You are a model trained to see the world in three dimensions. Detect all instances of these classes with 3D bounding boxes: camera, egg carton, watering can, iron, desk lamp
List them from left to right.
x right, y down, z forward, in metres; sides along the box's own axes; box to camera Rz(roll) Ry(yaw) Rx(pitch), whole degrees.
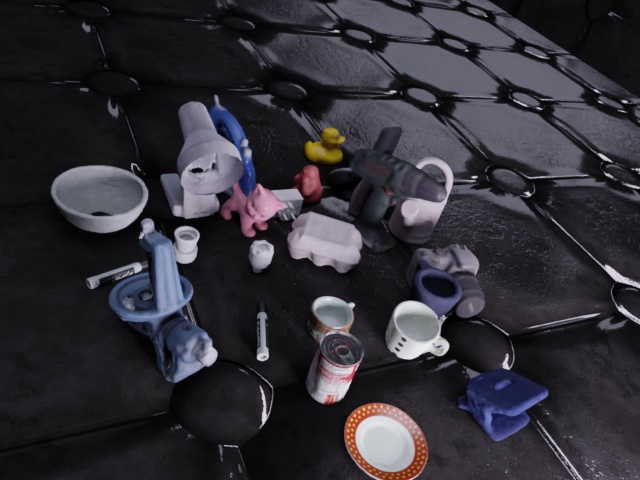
[{"bbox_3d":[-0.239,-0.145,1.117,0.118,0.213,0.202,-7,44,-29],"label":"desk lamp"},{"bbox_3d":[-0.195,-0.203,1.266,0.119,0.141,0.257,-12,46,-33],"label":"iron"},{"bbox_3d":[0.011,0.004,1.151,0.150,0.069,0.107,16,38,-2],"label":"egg carton"},{"bbox_3d":[0.225,-0.088,1.249,0.101,0.194,0.173,17,38,-1],"label":"watering can"},{"bbox_3d":[0.262,0.079,1.134,0.143,0.101,0.136,4,40,-18],"label":"camera"}]

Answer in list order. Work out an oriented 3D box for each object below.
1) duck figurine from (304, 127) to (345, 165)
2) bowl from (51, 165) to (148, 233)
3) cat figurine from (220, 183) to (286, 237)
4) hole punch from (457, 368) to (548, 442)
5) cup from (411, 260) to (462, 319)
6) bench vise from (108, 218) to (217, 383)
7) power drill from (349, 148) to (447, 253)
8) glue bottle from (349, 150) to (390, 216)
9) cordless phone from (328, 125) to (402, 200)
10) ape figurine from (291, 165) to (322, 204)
[{"bbox_3d":[0.015,-0.244,1.447,0.105,0.086,0.077,3,40,-19],"label":"duck figurine"},{"bbox_3d":[-0.407,-0.065,1.065,0.167,0.075,0.167,11,38,-9],"label":"bowl"},{"bbox_3d":[-0.134,-0.075,1.151,0.127,0.118,0.067,36,41,22],"label":"cat figurine"},{"bbox_3d":[0.297,0.256,0.937,0.109,0.091,0.100,-14,48,-35],"label":"hole punch"},{"bbox_3d":[0.201,0.105,1.082,0.092,0.095,0.117,-3,42,-25],"label":"cup"},{"bbox_3d":[-0.215,0.084,0.838,0.207,0.220,0.122,26,38,11],"label":"bench vise"},{"bbox_3d":[0.143,-0.081,1.195,0.229,0.208,0.076,40,43,26],"label":"power drill"},{"bbox_3d":[0.121,-0.126,1.272,0.078,0.173,0.037,6,39,-14],"label":"glue bottle"},{"bbox_3d":[0.111,-0.191,1.338,0.148,0.185,0.094,-9,45,-30],"label":"cordless phone"},{"bbox_3d":[-0.028,-0.128,1.281,0.076,0.092,0.078,13,38,-6],"label":"ape figurine"}]
